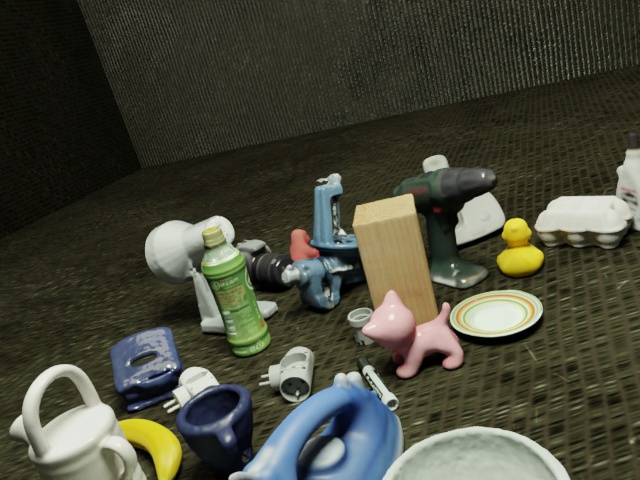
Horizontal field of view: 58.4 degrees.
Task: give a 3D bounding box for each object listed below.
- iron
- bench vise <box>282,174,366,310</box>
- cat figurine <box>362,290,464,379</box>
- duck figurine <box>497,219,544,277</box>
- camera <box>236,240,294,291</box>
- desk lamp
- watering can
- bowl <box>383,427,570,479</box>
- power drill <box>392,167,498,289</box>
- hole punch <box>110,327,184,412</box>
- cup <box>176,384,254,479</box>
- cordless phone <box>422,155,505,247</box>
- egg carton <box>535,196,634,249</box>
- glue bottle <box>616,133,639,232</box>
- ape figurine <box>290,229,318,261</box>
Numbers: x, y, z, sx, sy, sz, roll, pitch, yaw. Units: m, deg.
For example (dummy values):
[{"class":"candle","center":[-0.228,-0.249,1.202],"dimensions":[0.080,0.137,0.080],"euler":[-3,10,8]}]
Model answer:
[{"class":"iron","center":[0.005,0.216,0.586],"dimensions":[0.118,0.142,0.259],"euler":[-1,25,37]},{"class":"bench vise","center":[0.019,0.003,1.036],"dimensions":[0.121,0.220,0.208],"euler":[-2,24,34]},{"class":"cat figurine","center":[0.124,0.123,0.784],"dimensions":[0.127,0.118,0.067],"euler":[-15,20,4]},{"class":"duck figurine","center":[0.338,0.008,0.979],"dimensions":[0.077,0.086,0.105],"euler":[-7,21,23]},{"class":"camera","center":[-0.128,0.059,1.180],"dimensions":[0.136,0.101,0.143],"euler":[4,27,44]},{"class":"desk lamp","center":[-0.207,0.059,1.071],"dimensions":[0.202,0.214,0.118],"euler":[-2,24,34]},{"class":"watering can","center":[-0.293,0.239,0.675],"dimensions":[0.172,0.194,0.101],"euler":[-13,20,7]},{"class":"bowl","center":[0.137,0.247,0.499],"dimensions":[0.167,0.075,0.167],"euler":[-14,20,5]},{"class":"power drill","center":[0.222,-0.027,0.980],"dimensions":[0.076,0.209,0.228],"euler":[-27,22,-29]},{"class":"hole punch","center":[-0.272,0.203,0.914],"dimensions":[0.109,0.091,0.101],"euler":[-20,20,-12]},{"class":"cup","center":[-0.110,0.240,0.681],"dimensions":[0.092,0.095,0.117],"euler":[-23,21,-19]},{"class":"cordless phone","center":[0.278,-0.088,1.136],"dimensions":[0.148,0.185,0.094],"euler":[-21,20,-14]},{"class":"egg carton","center":[0.465,-0.032,1.012],"dimensions":[0.149,0.069,0.107],"euler":[2,26,40]},{"class":"glue bottle","center":[0.542,-0.100,0.983],"dimensions":[0.037,0.173,0.078],"euler":[-22,20,-15]},{"class":"ape figurine","center":[-0.035,0.020,1.226],"dimensions":[0.077,0.092,0.076],"euler":[6,29,46]}]
